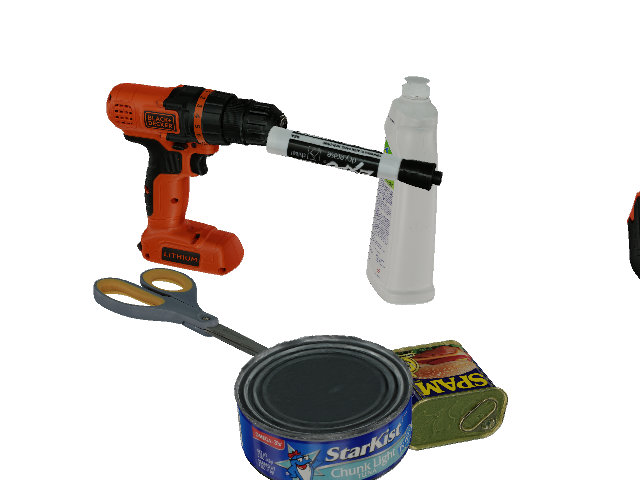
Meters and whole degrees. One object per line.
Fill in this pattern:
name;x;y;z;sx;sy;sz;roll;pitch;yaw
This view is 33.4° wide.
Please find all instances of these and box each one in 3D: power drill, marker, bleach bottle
power drill;-0.117;-0.061;1.053;0.185;0.188;0.057;11;30;20
marker;0.023;-0.055;0.723;0.121;0.020;0.020;14;3;11
bleach bottle;0.101;-0.060;1.222;0.068;0.251;0.103;-2;23;-16

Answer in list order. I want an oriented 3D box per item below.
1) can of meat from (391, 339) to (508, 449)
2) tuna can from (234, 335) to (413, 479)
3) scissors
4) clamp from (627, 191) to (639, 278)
can of meat;0.107;0.140;0.986;0.102;0.057;0.084;-6;31;-21
tuna can;0.002;0.082;0.517;0.086;0.034;0.086;-3;26;1
scissors;-0.093;0.061;0.889;0.202;0.016;0.096;16;23;18
clamp;0.267;0.029;0.695;0.120;0.039;0.171;-2;45;-20
